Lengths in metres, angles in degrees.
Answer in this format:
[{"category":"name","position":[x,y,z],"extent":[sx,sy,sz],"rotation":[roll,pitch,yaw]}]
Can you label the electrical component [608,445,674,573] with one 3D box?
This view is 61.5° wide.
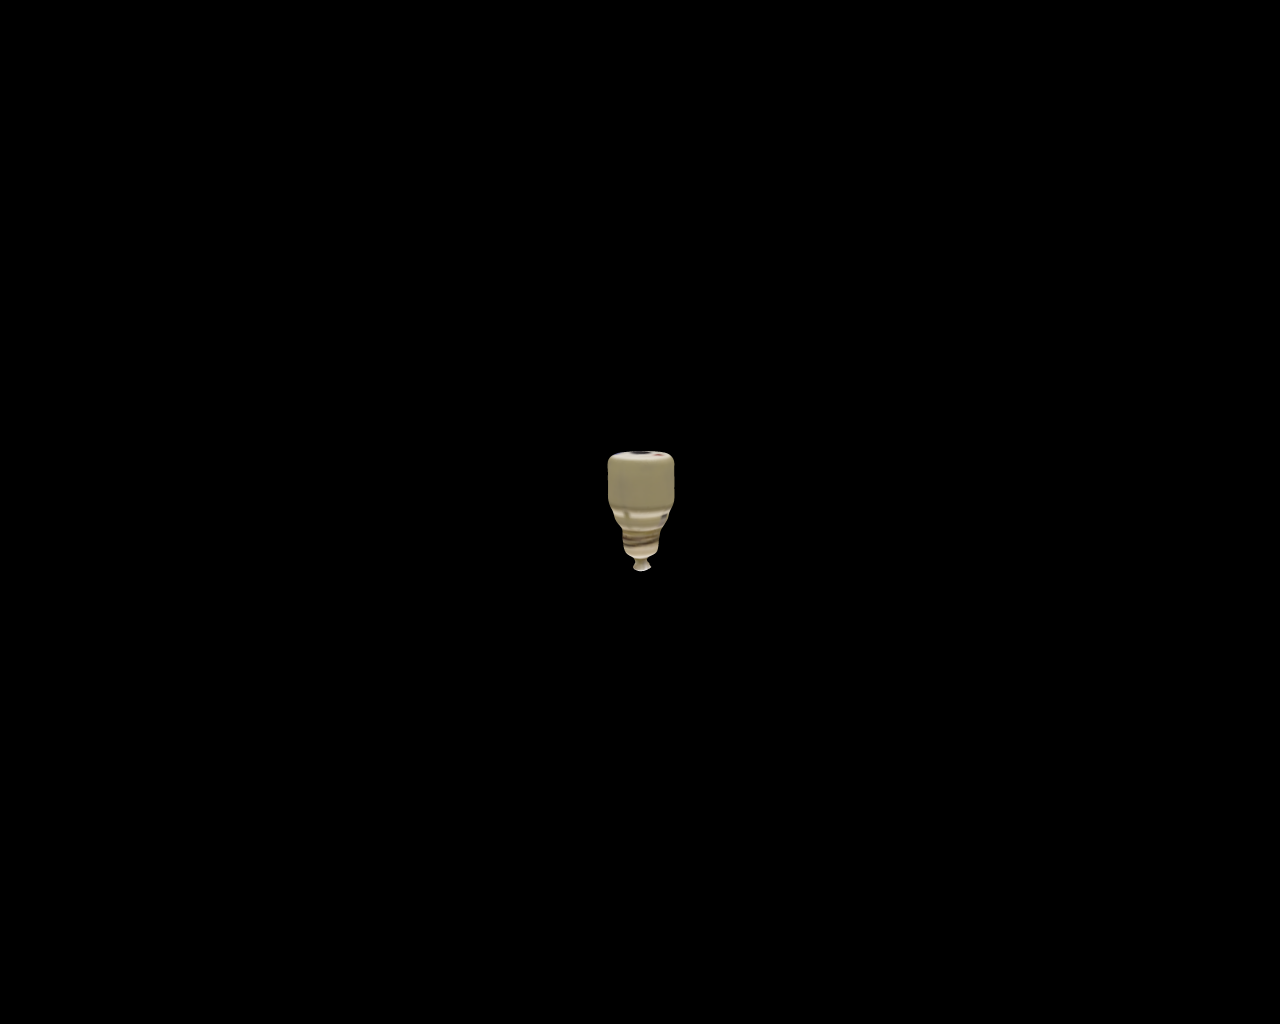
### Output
[{"category":"electrical component","position":[0.001,-0.003,0.650],"extent":[0.040,0.078,0.040],"rotation":[0,11,0]}]
